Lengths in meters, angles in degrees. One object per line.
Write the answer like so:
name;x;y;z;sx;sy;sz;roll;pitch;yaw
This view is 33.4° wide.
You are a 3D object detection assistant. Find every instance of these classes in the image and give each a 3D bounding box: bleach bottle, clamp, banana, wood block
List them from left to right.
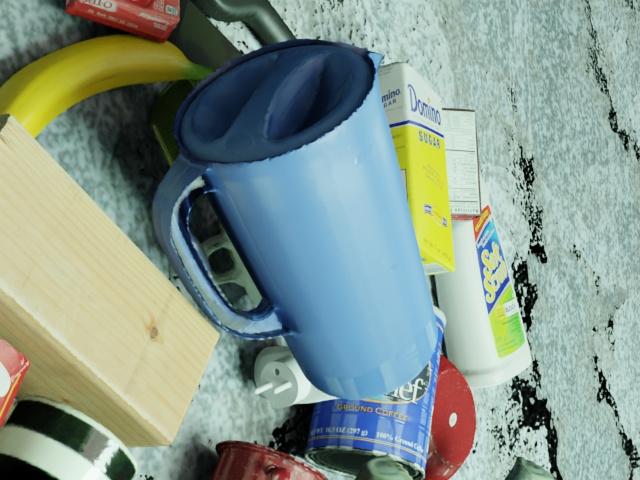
wood block;-0.165;0.034;0.647;0.206;0.090;0.090;52;45;-35
banana;-0.156;-0.105;0.709;0.197;0.070;0.037;-30;136;-44
clamp;-0.060;-0.202;0.881;0.171;0.039;0.120;-4;81;-50
bleach bottle;0.153;0.021;1.113;0.102;0.068;0.251;-17;94;-52

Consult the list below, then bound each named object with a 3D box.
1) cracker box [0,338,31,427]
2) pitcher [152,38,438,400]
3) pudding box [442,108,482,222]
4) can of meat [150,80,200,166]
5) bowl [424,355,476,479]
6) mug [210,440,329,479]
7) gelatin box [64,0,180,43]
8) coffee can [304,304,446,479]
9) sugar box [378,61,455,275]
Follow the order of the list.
cracker box;-0.263;0.076;0.519;0.213;0.072;0.164;48;49;-39
pitcher;-0.005;0.001;0.726;0.145;0.149;0.243;-84;159;-49
pudding box;0.111;-0.075;1.057;0.090;0.039;0.113;1;83;-19
can of meat;-0.072;-0.069;0.793;0.083;0.057;0.102;28;23;-45
bowl;0.104;0.170;1.020;0.161;0.055;0.162;13;73;-52
mug;-0.044;0.198;0.767;0.093;0.117;0.081;24;63;-6
gelatin box;-0.135;-0.187;0.743;0.073;0.030;0.089;15;53;-25
coffee can;0.048;0.126;0.911;0.102;0.103;0.140;36;56;-45
sugar box;0.082;-0.063;0.959;0.093;0.048;0.176;30;55;-58
